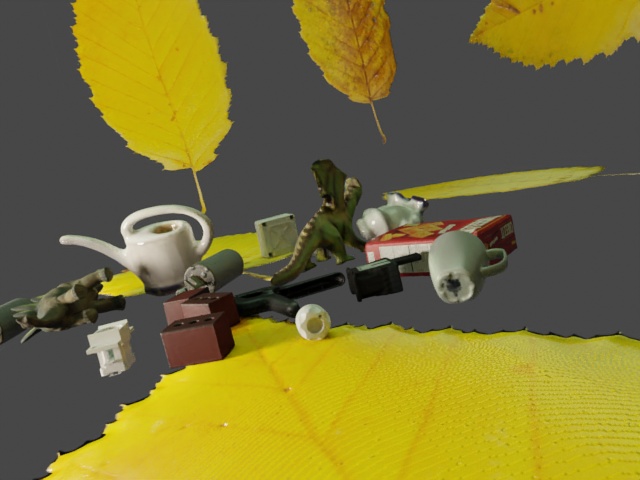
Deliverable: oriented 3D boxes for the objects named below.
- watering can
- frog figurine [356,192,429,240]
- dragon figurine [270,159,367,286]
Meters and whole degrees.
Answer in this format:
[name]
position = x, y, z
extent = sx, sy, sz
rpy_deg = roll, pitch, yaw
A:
[watering can]
position = -0.418, 0.034, 1.239
extent = 0.348, 0.220, 0.106
rpy_deg = -13, 23, -1
[frog figurine]
position = 0.163, -0.033, 1.199
extent = 0.139, 0.119, 0.162
rpy_deg = 33, 57, 27
[dragon figurine]
position = 0.003, -0.058, 1.150
extent = 0.122, 0.241, 0.414
rpy_deg = -4, 8, 30
